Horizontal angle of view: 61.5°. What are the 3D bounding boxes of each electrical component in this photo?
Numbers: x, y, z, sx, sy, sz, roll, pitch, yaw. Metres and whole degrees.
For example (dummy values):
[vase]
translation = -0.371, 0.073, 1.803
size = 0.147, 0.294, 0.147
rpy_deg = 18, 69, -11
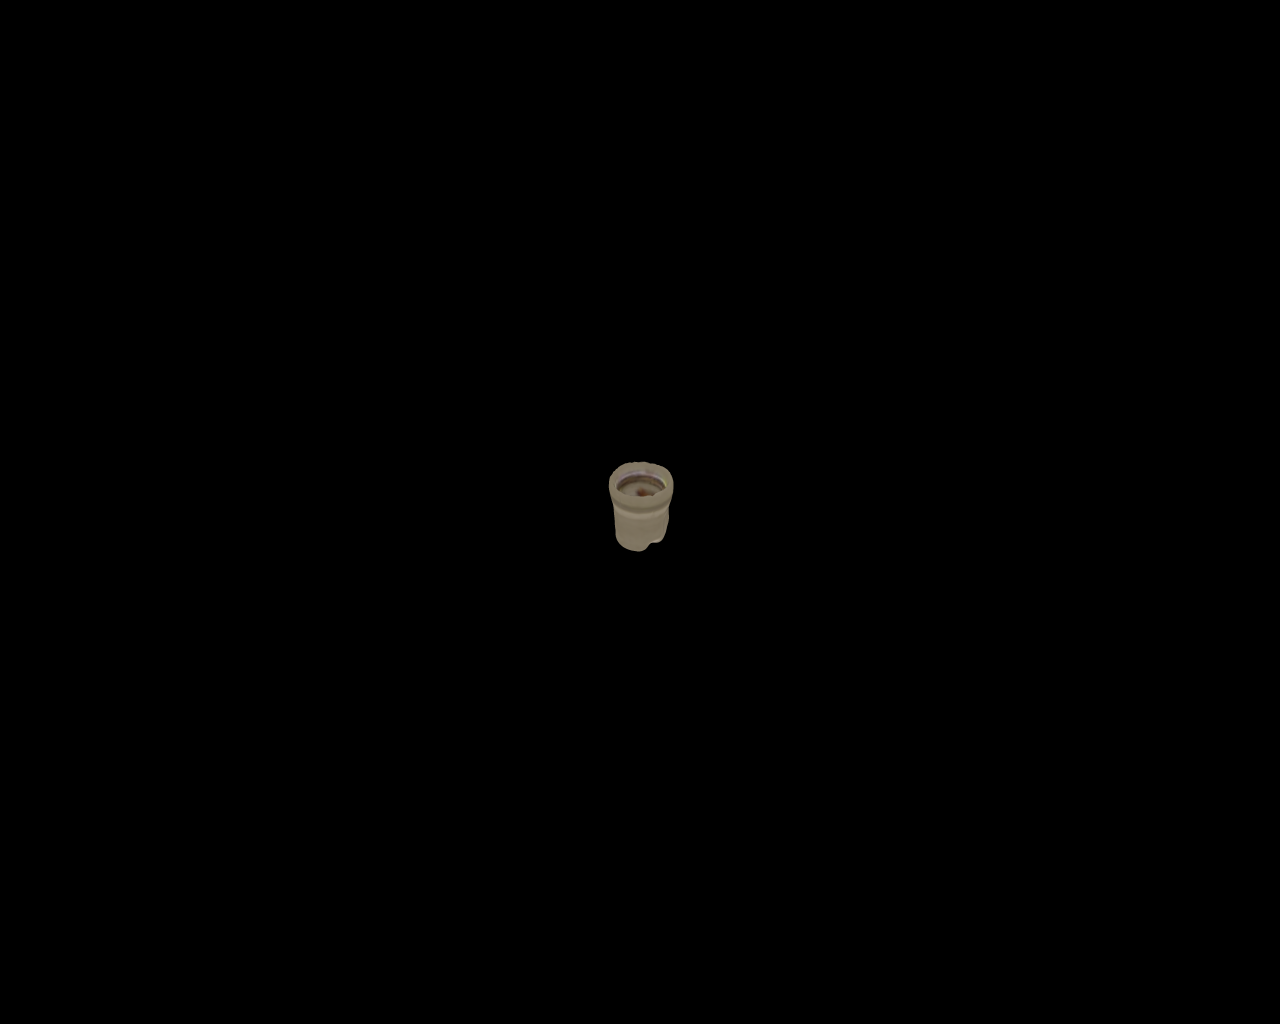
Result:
[electrical component]
translation = 0.001, -0.003, 0.650
size = 0.040, 0.046, 0.040
rpy_deg = 0, 37, 0
